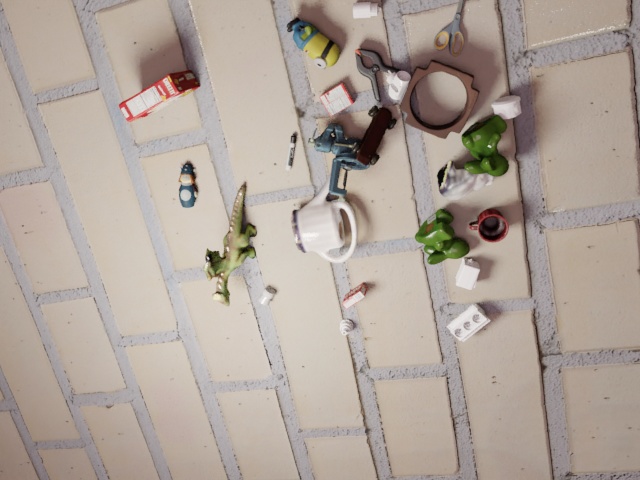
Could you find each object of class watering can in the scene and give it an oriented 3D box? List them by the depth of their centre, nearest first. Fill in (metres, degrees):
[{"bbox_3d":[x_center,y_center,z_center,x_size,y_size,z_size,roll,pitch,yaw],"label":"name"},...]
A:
[{"bbox_3d":[0.005,-0.087,1.727,0.224,0.104,0.347,-11,93,14],"label":"watering can"}]

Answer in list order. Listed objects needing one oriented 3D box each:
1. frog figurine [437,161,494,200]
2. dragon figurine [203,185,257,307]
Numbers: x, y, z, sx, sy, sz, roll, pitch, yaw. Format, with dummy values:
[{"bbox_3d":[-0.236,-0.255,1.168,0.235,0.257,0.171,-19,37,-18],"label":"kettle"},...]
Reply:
[{"bbox_3d":[0.451,-0.176,1.589,0.159,0.125,0.134,14,146,-3],"label":"frog figurine"},{"bbox_3d":[-0.319,0.034,1.761,0.122,0.247,0.403,8,113,14],"label":"dragon figurine"}]
